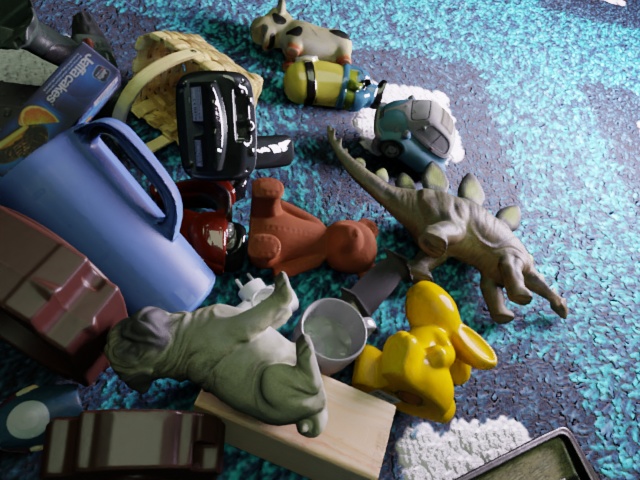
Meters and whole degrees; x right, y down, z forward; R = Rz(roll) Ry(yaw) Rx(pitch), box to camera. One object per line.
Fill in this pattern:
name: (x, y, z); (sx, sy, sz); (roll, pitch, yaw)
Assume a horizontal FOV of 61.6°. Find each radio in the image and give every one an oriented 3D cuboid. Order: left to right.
radio: (0.222, 0.321, 0.617); (0.230, 0.073, 0.131); (-14, 62, -23)

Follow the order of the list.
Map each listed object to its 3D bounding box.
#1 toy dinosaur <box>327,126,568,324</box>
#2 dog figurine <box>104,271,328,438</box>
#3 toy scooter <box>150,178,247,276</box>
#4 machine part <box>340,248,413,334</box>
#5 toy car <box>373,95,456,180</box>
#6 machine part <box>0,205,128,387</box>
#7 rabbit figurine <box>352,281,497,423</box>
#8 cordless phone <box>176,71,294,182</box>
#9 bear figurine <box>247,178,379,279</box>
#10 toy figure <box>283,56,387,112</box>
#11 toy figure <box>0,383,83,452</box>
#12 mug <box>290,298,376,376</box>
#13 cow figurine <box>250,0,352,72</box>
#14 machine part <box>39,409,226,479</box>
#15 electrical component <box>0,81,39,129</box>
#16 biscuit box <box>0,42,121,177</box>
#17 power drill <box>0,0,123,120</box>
toy dinosaur: (0.194, -0.021, 0.827); (0.471, 0.105, 0.198); (32, 46, -5)
dog figurine: (-0.102, 0.135, 0.534); (0.191, 0.121, 0.172); (-19, 59, -11)
toy scooter: (-0.170, -0.033, 0.743); (0.135, 0.075, 0.184); (5, 53, -14)
machine part: (0.072, 0.075, 0.735); (0.139, 0.039, 0.084); (-47, 118, -20)
toy car: (0.172, -0.177, 0.898); (0.161, 0.103, 0.109); (34, 50, -23)
machine part: (-0.305, 0.056, 0.562); (0.201, 0.201, 0.087); (29, 60, 4)
rabbit figurine: (0.143, 0.133, 0.693); (0.162, 0.121, 0.173); (24, 53, -5)
cordless phone: (-0.103, -0.158, 0.745); (0.089, 0.146, 0.184); (10, 17, 42)
bear figurine: (-0.002, -0.001, 0.740); (0.196, 0.132, 0.120); (7, 69, -5)
toy figure: (0.025, -0.273, 0.957); (0.180, 0.082, 0.089); (14, 52, -10)
toy figure: (-0.328, 0.194, 0.555); (0.154, 0.057, 0.064); (-16, 52, -23)
mug: (0.011, 0.127, 0.667); (0.109, 0.107, 0.081); (-17, 65, -31)
cow figurine: (-0.035, -0.376, 1.007); (0.195, 0.085, 0.127); (11, 61, -6)
machine part: (-0.178, 0.209, 0.522); (0.179, 0.179, 0.056); (4, 59, -14)
electrical component: (-0.437, -0.162, 0.763); (0.115, 0.058, 0.134); (1, 56, -13)
biscuit box: (-0.349, -0.161, 0.705); (0.063, 0.059, 0.202); (39, 78, -15)
power drill: (-0.387, -0.296, 0.797); (0.086, 0.207, 0.232); (-28, 72, 7)
